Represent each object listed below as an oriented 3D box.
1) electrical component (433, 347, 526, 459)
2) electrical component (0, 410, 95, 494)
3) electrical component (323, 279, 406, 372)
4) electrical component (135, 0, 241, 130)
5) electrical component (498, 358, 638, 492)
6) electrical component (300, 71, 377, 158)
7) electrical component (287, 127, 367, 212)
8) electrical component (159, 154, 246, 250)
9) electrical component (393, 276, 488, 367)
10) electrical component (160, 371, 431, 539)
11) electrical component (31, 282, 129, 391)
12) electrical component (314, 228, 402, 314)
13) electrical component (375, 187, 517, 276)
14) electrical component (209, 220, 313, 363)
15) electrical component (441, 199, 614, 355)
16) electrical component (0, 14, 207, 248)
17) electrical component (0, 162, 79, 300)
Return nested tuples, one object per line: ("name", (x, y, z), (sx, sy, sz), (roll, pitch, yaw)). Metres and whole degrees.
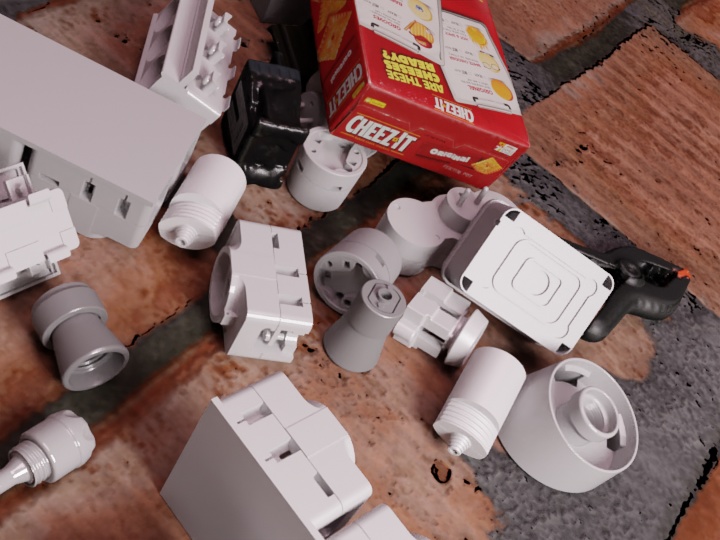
("electrical component", (0.084, 0.099, 0.774), (0.043, 0.043, 0.081), (33, 56, 1))
("electrical component", (-0.185, 0.108, 0.620), (0.035, 0.035, 0.061), (45, 46, 13))
("electrical component", (0.006, 0.038, 0.772), (0.044, 0.065, 0.044), (16, 45, -17))
("electrical component", (-0.140, -0.167, 0.876), (0.063, 0.079, 0.121), (35, 38, -30))
("electrical component", (0.157, 0.116, 0.806), (0.099, 0.064, 0.099), (20, 52, -28))
("electrical component", (-0.028, -0.135, 0.926), (0.079, 0.044, 0.077), (-6, 54, -34))
("electrical component", (-0.029, -0.081, 0.874), (0.055, 0.047, 0.055), (16, 45, -17))
("electrical component", (-0.117, -0.045, 0.793), (0.043, 0.043, 0.081), (27, 43, -6))
("electrical component", (0.063, 0.042, 0.817), (0.055, 0.048, 0.066), (31, 42, 10))
("electrical component", (-0.024, 0.162, 0.611), (0.060, 0.105, 0.186), (-23, 65, -42))
("electrical component", (-0.177, 0.041, 0.678), (0.045, 0.045, 0.055), (-14, 59, -38))
("electrical component", (0.000, 0.000, 0.812), (0.055, 0.055, 0.047), (37, 39, 5))
("electrical component", (0.080, -0.042, 0.882), (0.138, 0.073, 0.052), (-8, 56, -35))
("electrical component", (-0.072, 0.014, 0.759), (0.056, 0.050, 0.089), (10, 47, -23))
("electrical component", (0.129, 0.005, 0.843), (0.113, 0.078, 0.057), (34, 2, -16))
("electrical component", (-0.221, -0.101, 0.773), (0.186, 0.060, 0.105), (27, 43, -6))
("electrical component", (-0.243, -0.013, 0.668), (0.121, 0.063, 0.078), (-29, 110, -43))
